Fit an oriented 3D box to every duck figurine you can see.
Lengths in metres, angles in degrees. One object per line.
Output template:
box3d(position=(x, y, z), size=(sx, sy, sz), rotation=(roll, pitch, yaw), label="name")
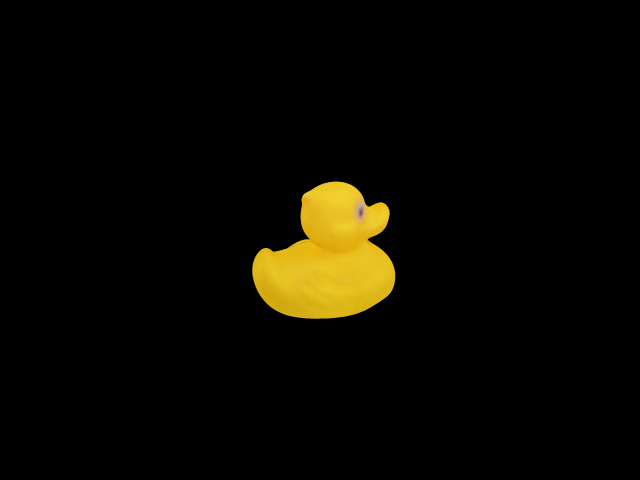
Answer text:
box3d(position=(0.004, 0.001, 0.400), size=(0.105, 0.086, 0.077), rotation=(-8, 32, -14), label="duck figurine")
